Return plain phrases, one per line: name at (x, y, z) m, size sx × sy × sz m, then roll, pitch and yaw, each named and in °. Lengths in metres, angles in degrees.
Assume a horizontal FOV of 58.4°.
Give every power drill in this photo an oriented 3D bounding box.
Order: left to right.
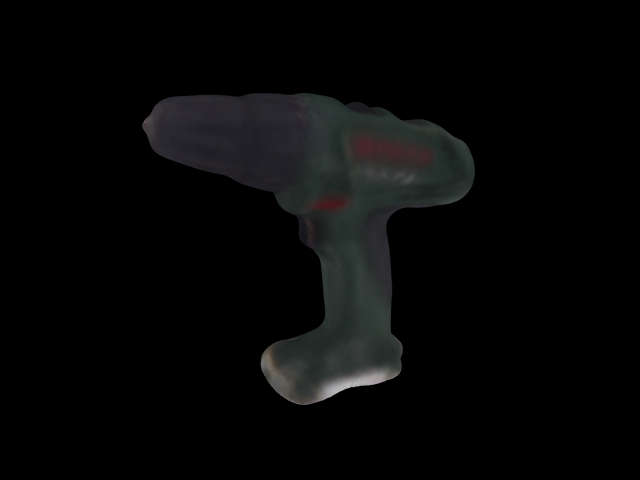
power drill at (0.004, 0.001, 0.400) m, size 0.230 × 0.208 × 0.075 m, roll -11°, pitch 23°, yaw -27°
